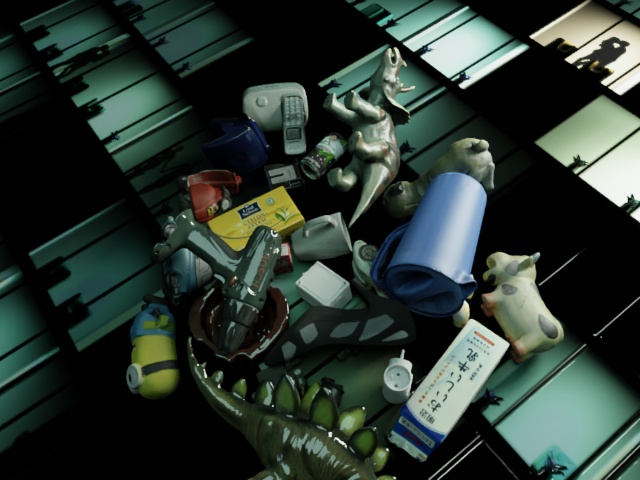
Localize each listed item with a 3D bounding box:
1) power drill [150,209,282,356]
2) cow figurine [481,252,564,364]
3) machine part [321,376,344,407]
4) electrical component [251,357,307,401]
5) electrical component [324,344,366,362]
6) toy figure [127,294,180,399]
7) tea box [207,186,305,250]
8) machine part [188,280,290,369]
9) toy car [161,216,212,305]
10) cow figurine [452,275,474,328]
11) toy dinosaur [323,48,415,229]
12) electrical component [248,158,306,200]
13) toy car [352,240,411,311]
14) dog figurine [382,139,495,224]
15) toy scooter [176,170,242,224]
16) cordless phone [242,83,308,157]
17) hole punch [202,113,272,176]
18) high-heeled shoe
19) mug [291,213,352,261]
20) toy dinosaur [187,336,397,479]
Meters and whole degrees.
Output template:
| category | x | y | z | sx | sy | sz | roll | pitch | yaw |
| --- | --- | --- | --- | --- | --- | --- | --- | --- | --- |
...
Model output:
| category | x | y | z | sx | sy | sz | roll | pitch | yaw |
| --- | --- | --- | --- | --- | --- | --- | --- | --- | --- |
| power drill | -0.183 | 0.054 | 0.923 | 0.207 | 0.086 | 0.232 | 27 | 72 | 6 |
| cow figurine | 0.349 | 0.103 | 0.935 | 0.127 | 0.085 | 0.195 | -21 | 57 | -1 |
| machine part | -0.001 | 0.292 | 0.873 | 0.084 | 0.039 | 0.139 | 13 | 70 | 22 |
| electrical component | -0.068 | 0.244 | 0.906 | 0.102 | 0.045 | 0.078 | -21 | 61 | -8 |
| electrical component | 0.054 | 0.170 | 0.954 | 0.094 | 0.021 | 0.063 | -40 | 63 | -18 |
| toy figure | -0.288 | 0.186 | 0.941 | 0.089 | 0.082 | 0.180 | -7 | 56 | 4 |
| tea box | -0.123 | -0.022 | 1.060 | 0.170 | 0.068 | 0.098 | -29 | 61 | -11 |
| machine part | -0.142 | 0.143 | 0.969 | 0.179 | 0.056 | 0.179 | -2 | 59 | 2 |
| toy car | -0.249 | 0.037 | 1.018 | 0.103 | 0.109 | 0.161 | -4 | 66 | -18 |
| cow figurine | 0.229 | 0.076 | 0.970 | 0.098 | 0.068 | 0.167 | 3 | 55 | 13 |
| toy dinosaur | 0.112 | -0.194 | 1.114 | 0.192 | 0.131 | 0.404 | 12 | 71 | -31 |
| electrical component | -0.094 | -0.120 | 1.130 | 0.119 | 0.047 | 0.075 | -11 | 58 | -4 |
| toy car | 0.108 | 0.088 | 0.969 | 0.056 | 0.073 | 0.202 | -23 | 60 | -10 |
| dog figurine | 0.221 | -0.115 | 1.034 | 0.191 | 0.172 | 0.121 | -14 | 48 | -12 |
| toy scooter | -0.222 | -0.096 | 1.098 | 0.135 | 0.075 | 0.184 | -9 | 32 | -11 |
| cordless phone | -0.097 | -0.254 | 1.194 | 0.147 | 0.088 | 0.184 | -5 | 62 | 1 |
| hole punch | -0.176 | -0.193 | 1.137 | 0.116 | 0.142 | 0.092 | 1 | 56 | 21 |
| high-heeled shoe | 0.034 | 0.171 | 0.895 | 0.249 | 0.086 | 0.145 | -41 | 93 | 16 |
| mug | -0.002 | -0.003 | 1.022 | 0.107 | 0.109 | 0.081 | -19 | 63 | 9 |
| toy dinosaur | -0.034 | 0.311 | 0.803 | 0.472 | 0.105 | 0.198 | 26 | 78 | 10 |
